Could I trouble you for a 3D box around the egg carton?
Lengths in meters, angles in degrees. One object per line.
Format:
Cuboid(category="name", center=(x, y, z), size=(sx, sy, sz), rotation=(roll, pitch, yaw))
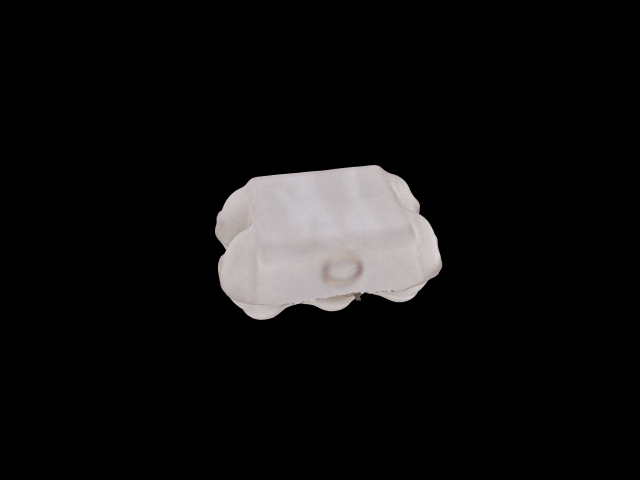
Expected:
Cuboid(category="egg carton", center=(0.004, 0.001, 0.400), size=(0.150, 0.069, 0.107), rotation=(-7, 39, -9))
